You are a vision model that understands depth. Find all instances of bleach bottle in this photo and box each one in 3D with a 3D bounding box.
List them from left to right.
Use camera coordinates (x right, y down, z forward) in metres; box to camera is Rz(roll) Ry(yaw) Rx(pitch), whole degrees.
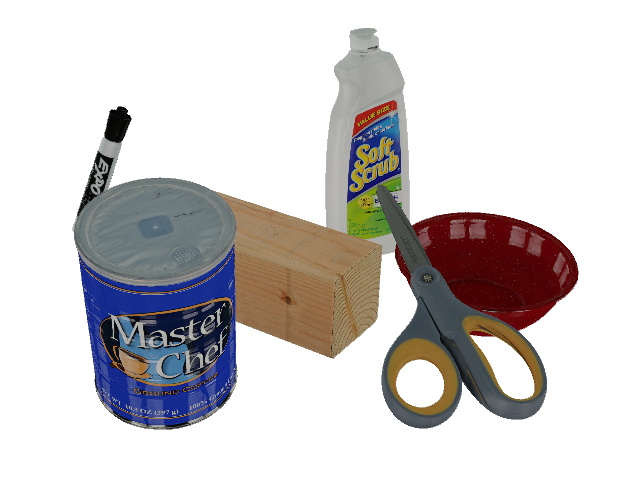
[{"bbox_3d":[0.046,-0.107,1.184,0.102,0.251,0.068,-10,25,-12],"label":"bleach bottle"}]

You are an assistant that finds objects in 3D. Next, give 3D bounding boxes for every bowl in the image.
[{"bbox_3d":[0.145,0.037,0.955,0.162,0.055,0.162,2,32,-2],"label":"bowl"}]

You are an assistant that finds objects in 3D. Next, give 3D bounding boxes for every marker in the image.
[{"bbox_3d":[-0.185,-0.058,0.906,0.020,0.121,0.020,19,23,-9],"label":"marker"}]

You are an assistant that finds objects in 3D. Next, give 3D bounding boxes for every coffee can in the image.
[{"bbox_3d":[-0.108,0.043,0.723,0.103,0.140,0.103,2,40,-2],"label":"coffee can"}]

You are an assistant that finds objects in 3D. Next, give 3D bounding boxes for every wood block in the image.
[{"bbox_3d":[-0.052,0.030,1.067,0.206,0.091,0.090,19,33,27],"label":"wood block"}]

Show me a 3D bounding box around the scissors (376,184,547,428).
[{"bbox_3d":[0.050,0.037,0.622,0.096,0.016,0.202,-23,45,-19],"label":"scissors"}]
